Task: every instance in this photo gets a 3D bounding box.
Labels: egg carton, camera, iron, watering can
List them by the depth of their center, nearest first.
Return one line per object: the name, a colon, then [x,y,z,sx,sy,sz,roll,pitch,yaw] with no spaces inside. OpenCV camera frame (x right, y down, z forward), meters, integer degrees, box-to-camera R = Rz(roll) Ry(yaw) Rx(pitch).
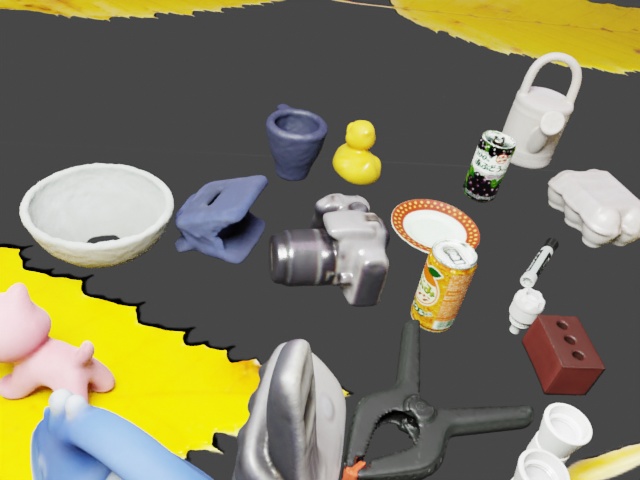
iron: [-0.138,0.180,0.418,0.257,0.141,0.119,28,42,21]
camera: [0.006,0.003,0.703,0.137,0.101,0.143,-1,40,-15]
egg carton: [0.430,-0.052,0.894,0.107,0.069,0.150,-4,41,-17]
watering can: [0.390,-0.227,0.999,0.101,0.194,0.172,-1,40,-14]

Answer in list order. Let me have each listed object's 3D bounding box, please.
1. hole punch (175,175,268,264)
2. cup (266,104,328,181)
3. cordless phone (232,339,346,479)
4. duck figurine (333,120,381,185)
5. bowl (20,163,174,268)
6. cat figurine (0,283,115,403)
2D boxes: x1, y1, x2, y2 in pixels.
hole punch: [-0.126,-0.036,0.727,0.101,0.091,0.109,16,39,7]
cup: [-0.045,-0.147,0.880,0.092,0.095,0.117,-10,43,-23]
cordless phone: [-0.015,0.130,0.474,0.094,0.185,0.147,10,39,0]
duck figurine: [0.064,-0.145,0.910,0.078,0.086,0.104,-4,41,-17]
bowl: [-0.260,-0.019,0.687,0.167,0.075,0.167,7,39,-5]
cat figurine: [-0.257,0.093,0.516,0.127,0.118,0.067,17,39,8]
